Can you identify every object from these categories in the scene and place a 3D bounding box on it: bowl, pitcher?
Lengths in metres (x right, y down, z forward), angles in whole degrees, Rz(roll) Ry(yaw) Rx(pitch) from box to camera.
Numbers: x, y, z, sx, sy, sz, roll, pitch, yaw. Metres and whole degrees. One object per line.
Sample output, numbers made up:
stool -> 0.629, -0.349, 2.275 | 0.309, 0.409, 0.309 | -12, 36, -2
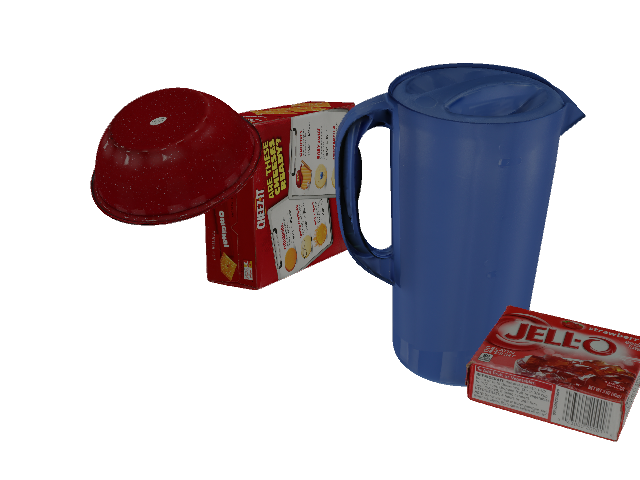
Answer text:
bowl -> -0.135, -0.086, 0.943 | 0.162, 0.055, 0.162 | -9, 42, 8
pitcher -> 0.105, -0.010, 0.844 | 0.149, 0.243, 0.144 | 20, 33, 33

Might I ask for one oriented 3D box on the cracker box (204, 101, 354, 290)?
cracker box -> -0.038, -0.055, 1.116 | 0.072, 0.164, 0.213 | 6, 15, 29

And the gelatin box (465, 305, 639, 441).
gelatin box -> 0.137, 0.073, 0.614 | 0.089, 0.030, 0.073 | 14, 29, 24
